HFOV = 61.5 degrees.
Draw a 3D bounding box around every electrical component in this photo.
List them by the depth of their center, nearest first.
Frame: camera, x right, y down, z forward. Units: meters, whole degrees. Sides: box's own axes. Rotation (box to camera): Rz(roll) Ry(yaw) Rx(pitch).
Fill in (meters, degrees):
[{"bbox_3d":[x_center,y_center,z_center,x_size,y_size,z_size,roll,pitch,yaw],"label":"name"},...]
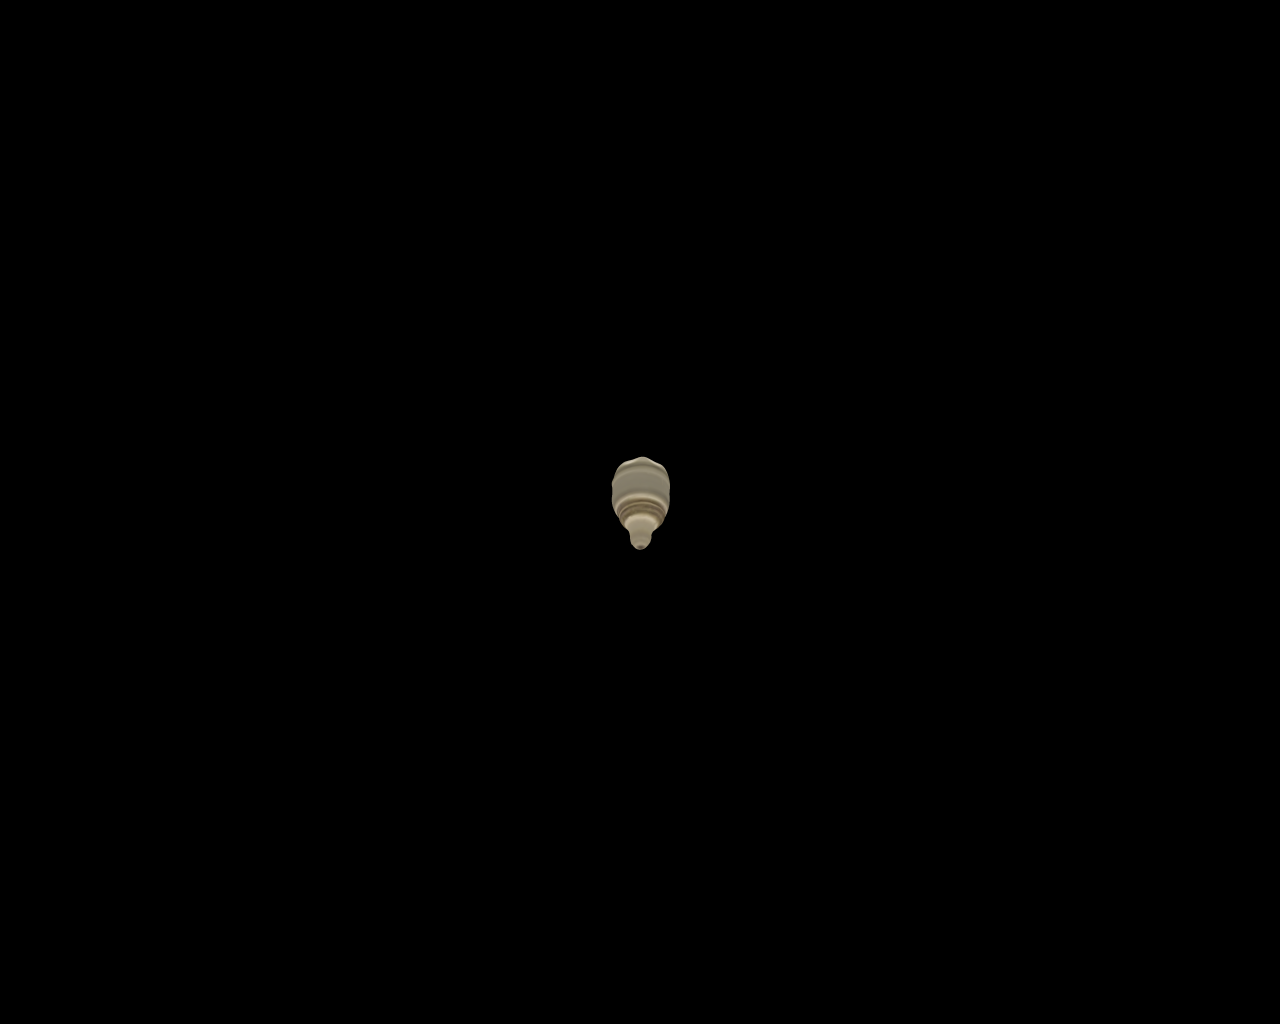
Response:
[{"bbox_3d":[0.001,-0.003,0.650,0.035,0.061,0.035,0,-39,0],"label":"electrical component"}]
